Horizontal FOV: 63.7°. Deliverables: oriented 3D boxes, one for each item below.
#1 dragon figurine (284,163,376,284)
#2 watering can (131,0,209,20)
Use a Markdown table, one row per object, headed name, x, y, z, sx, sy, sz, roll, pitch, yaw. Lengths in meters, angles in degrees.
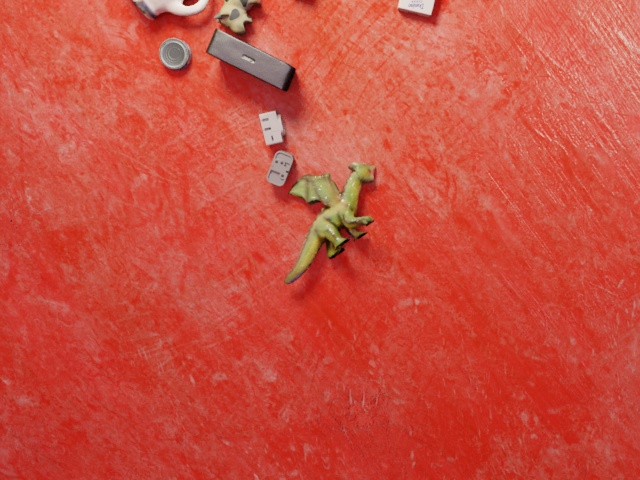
| name | x | y | z | sx | sy | sz | roll | pitch | yaw |
| --- | --- | --- | --- | --- | --- | --- | --- | --- | --- |
| dragon figurine | 0.005 | -0.075 | 1.490 | 0.409 | 0.122 | 0.244 | -35 | 81 | 6 |
| watering can | -0.437 | -0.739 | 1.359 | 0.223 | 0.105 | 0.345 | -30 | 100 | 8 |
